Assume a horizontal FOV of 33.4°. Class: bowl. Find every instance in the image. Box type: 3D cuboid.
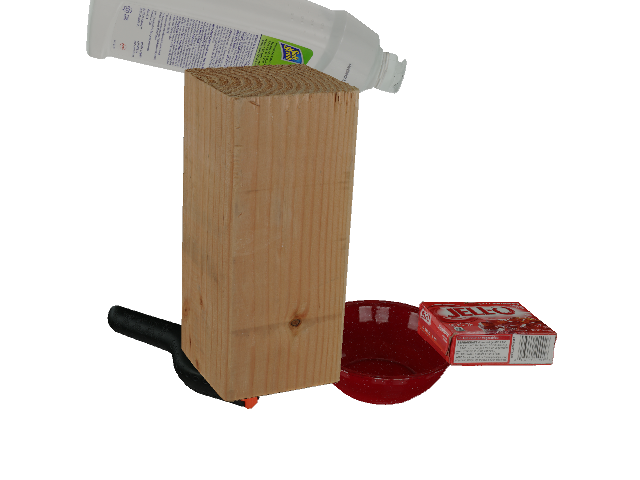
[{"bbox_3d":[0.062,0.122,1.102,0.162,0.055,0.162,2,25,-1],"label":"bowl"}]

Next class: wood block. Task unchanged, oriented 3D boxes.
[{"bbox_3d":[-0.038,-0.008,0.722,0.090,0.206,0.090,-7,22,-26],"label":"wood block"}]

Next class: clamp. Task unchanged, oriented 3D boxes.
[{"bbox_3d":[-0.098,0.084,0.960,0.120,0.039,0.172,-34,51,-28],"label":"clamp"}]

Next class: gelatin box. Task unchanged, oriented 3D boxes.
[{"bbox_3d":[0.129,0.072,0.841,0.089,0.030,0.073,1,15,-15],"label":"gelatin box"}]

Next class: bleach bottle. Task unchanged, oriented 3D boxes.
[{"bbox_3d":[-0.056,-0.162,0.858,0.250,0.068,0.103,15,-29,-8],"label":"bleach bottle"}]
